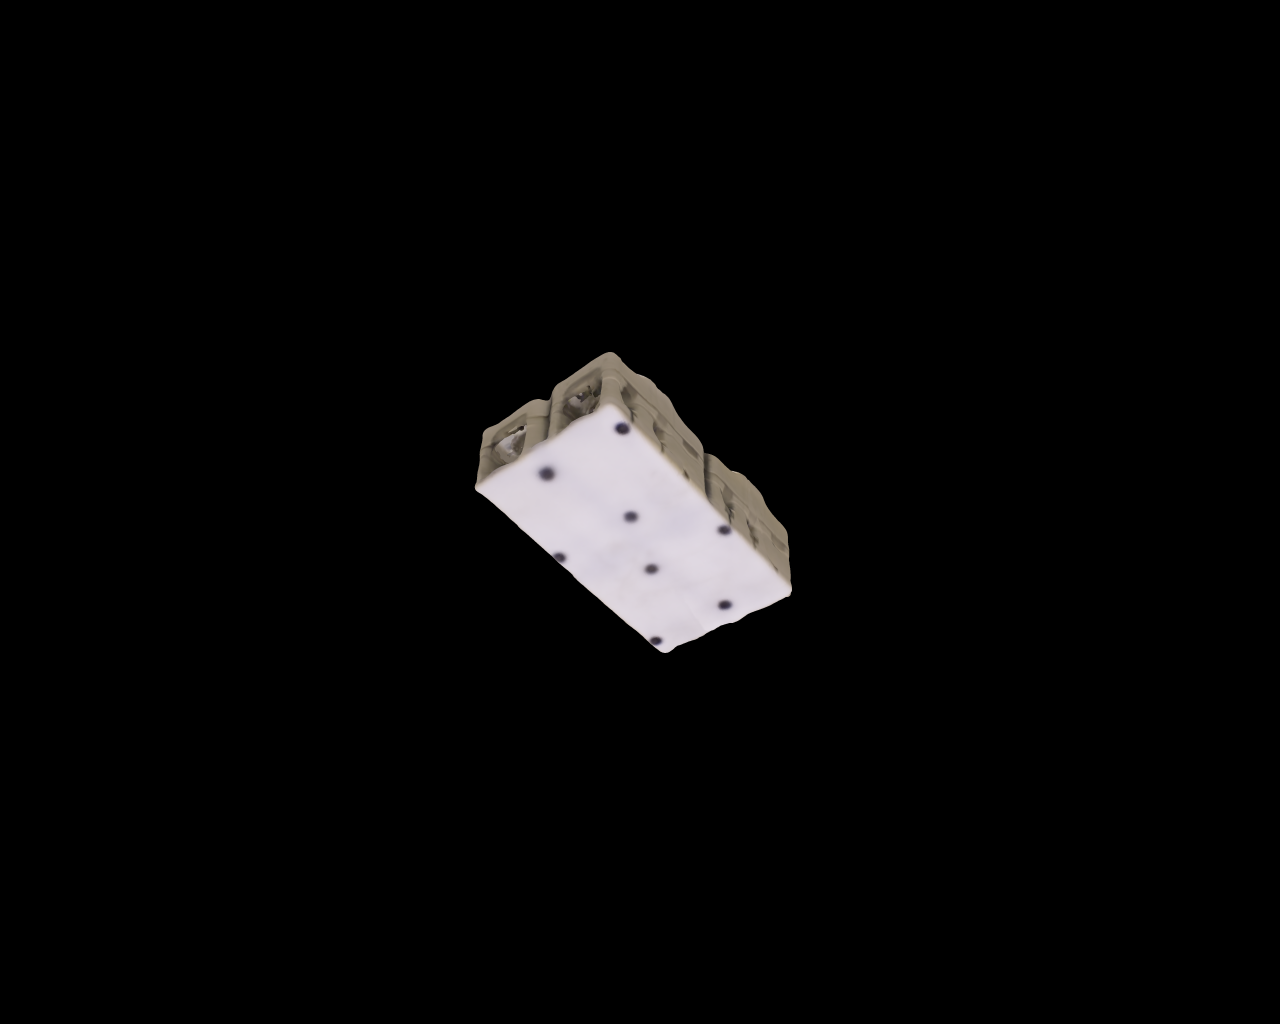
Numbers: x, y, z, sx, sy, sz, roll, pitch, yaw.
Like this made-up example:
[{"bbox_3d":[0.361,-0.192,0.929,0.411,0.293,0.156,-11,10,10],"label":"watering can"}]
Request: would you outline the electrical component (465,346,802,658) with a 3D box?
[{"bbox_3d":[0.001,-0.003,0.650,0.105,0.060,0.186,-30,-54,24],"label":"electrical component"}]
